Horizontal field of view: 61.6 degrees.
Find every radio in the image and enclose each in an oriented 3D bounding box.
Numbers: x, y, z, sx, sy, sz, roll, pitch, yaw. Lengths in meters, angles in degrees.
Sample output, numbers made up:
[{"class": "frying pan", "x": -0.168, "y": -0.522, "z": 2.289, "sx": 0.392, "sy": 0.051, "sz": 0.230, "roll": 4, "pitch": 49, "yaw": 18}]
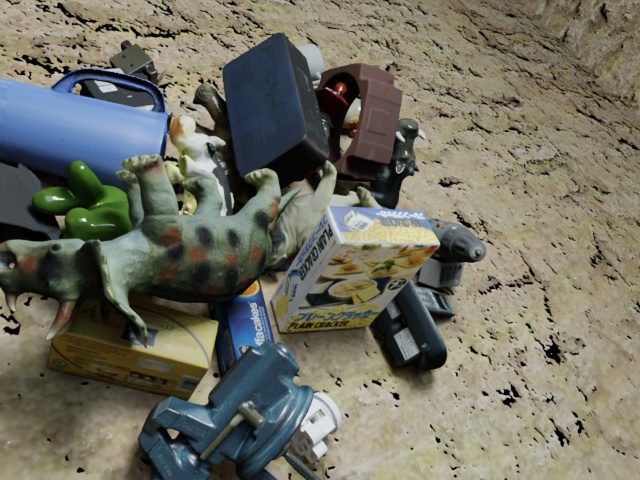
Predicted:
[{"class": "radio", "x": -0.071, "y": -0.197, "z": 0.829, "sx": 0.073, "sy": 0.131, "sz": 0.229, "roll": 28, "pitch": 43, "yaw": -54}]

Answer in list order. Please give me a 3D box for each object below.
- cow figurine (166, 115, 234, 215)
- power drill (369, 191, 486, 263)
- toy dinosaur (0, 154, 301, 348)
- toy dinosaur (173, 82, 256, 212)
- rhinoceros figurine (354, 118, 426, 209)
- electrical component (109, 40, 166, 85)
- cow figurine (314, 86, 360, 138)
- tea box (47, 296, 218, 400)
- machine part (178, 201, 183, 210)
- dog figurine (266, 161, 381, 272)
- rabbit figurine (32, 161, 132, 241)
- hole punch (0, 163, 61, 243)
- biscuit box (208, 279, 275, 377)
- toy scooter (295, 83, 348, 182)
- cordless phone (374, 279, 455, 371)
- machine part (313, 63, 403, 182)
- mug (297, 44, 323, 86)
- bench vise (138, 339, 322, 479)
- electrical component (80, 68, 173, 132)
[{"class": "cow figurine", "x": -0.166, "y": -0.091, "z": 0.766, "sx": 0.098, "sy": 0.068, "sz": 0.167, "roll": -3, "pitch": 90, "yaw": -42}, {"class": "power drill", "x": 0.167, "y": -0.022, "z": 0.937, "sx": 0.207, "sy": 0.086, "sz": 0.232, "roll": 13, "pitch": 6, "yaw": 0}, {"class": "toy dinosaur", "x": -0.137, "y": 0.011, "z": 0.620, "sx": 0.404, "sy": 0.131, "sz": 0.192, "roll": -2, "pitch": 88, "yaw": -48}, {"class": "toy dinosaur", "x": -0.141, "y": -0.176, "z": 0.939, "sx": 0.198, "sy": 0.105, "sz": 0.471, "roll": 22, "pitch": 53, "yaw": -24}, {"class": "rhinoceros figurine", "x": 0.132, "y": -0.139, "z": 1.009, "sx": 0.073, "sy": 0.190, "sz": 0.112, "roll": -7, "pitch": 38, "yaw": -32}, {"class": "electrical component", "x": -0.335, "y": -0.317, "z": 0.987, "sx": 0.102, "sy": 0.045, "sz": 0.078, "roll": 41, "pitch": 71, "yaw": 11}, {"class": "cow figurine", "x": 0.004, "y": -0.291, "z": 1.138, "sx": 0.195, "sy": 0.085, "sz": 0.127, "roll": 1, "pitch": 58, "yaw": -28}, {"class": "tea box", "x": -0.216, "y": 0.121, "z": 0.625, "sx": 0.169, "sy": 0.098, "sz": 0.068, "roll": 21, "pitch": 44, "yaw": -17}, {"class": "machine part", "x": -0.222, "y": -0.002, "z": 0.776, "sx": 0.084, "sy": 0.039, "sz": 0.139, "roll": 0, "pitch": 54, "yaw": -21}, {"class": "dog figurine", "x": -0.003, "y": -0.003, "z": 0.836, "sx": 0.172, "sy": 0.121, "sz": 0.190, "roll": 37, "pitch": 83, "yaw": 12}, {"class": "rabbit figurine", "x": -0.287, "y": -0.018, "z": 0.694, "sx": 0.159, "sy": 0.121, "sz": 0.170, "roll": 48, "pitch": 4, "yaw": -35}, {"class": "hole punch", "x": -0.403, "y": -0.031, "z": 0.668, "sx": 0.142, "sy": 0.092, "sz": 0.115, "roll": 53, "pitch": 13, "yaw": 21}, {"class": "biscuit box", "x": -0.113, "y": 0.093, "z": 0.739, "sx": 0.063, "sy": 0.059, "sz": 0.203, "roll": 3, "pitch": 51, "yaw": -29}, {"class": "toy scooter", "x": -0.007, "y": -0.188, "z": 0.888, "sx": 0.075, "sy": 0.135, "sz": 0.184, "roll": 32, "pitch": 46, "yaw": -24}, {"class": "cordless phone", "x": 0.181, "y": 0.138, "z": 0.876, "sx": 0.184, "sy": 0.089, "sz": 0.147, "roll": 13, "pitch": 44, "yaw": -48}, {"class": "machine part", "x": 0.054, "y": -0.210, "z": 0.987, "sx": 0.087, "sy": 0.202, "sz": 0.200, "roll": 8, "pitch": 93, "yaw": -34}, {"class": "mug", "x": -0.053, "y": -0.376, "z": 1.190, "sx": 0.107, "sy": 0.080, "sz": 0.109, "roll": -19, "pitch": 71, "yaw": -28}, {"class": "bench vise", "x": -0.067, "y": 0.238, "z": 0.576, "sx": 0.240, "sy": 0.129, "sz": 0.223, "roll": 43, "pitch": 68, "yaw": -5}, {"class": "electrical component", "x": -0.330, "y": -0.228, "z": 0.897, "sx": 0.115, "sy": 0.058, "sz": 0.134, "roll": -20, "pitch": 64, "yaw": -43}]
